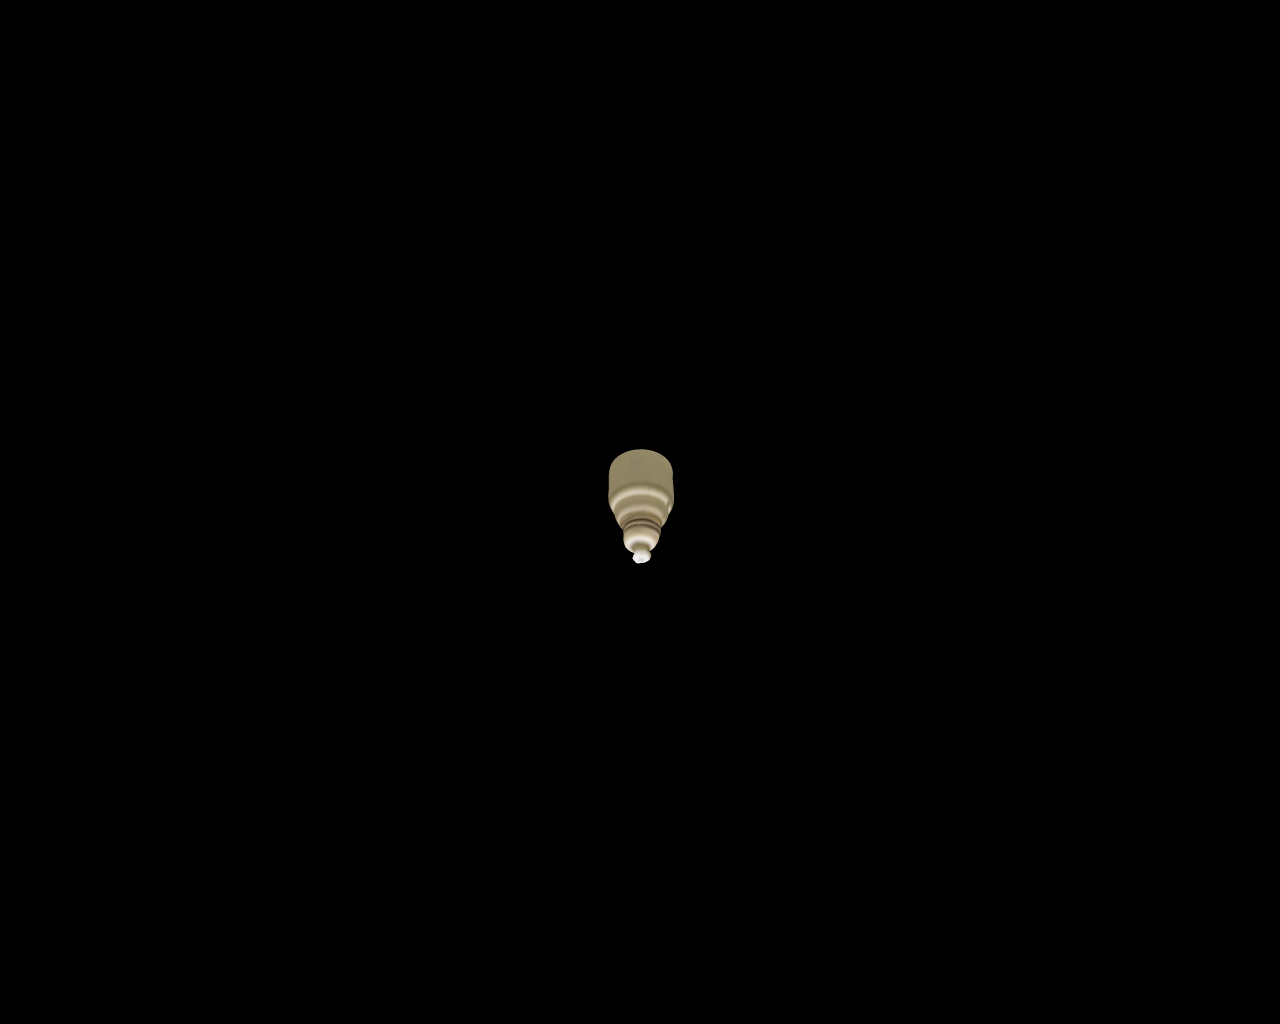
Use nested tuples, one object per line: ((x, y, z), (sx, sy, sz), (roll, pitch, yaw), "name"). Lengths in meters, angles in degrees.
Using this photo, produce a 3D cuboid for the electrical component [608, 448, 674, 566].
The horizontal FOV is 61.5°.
((0.001, -0.003, 0.650), (0.040, 0.078, 0.040), (0, -39, 0), "electrical component")
